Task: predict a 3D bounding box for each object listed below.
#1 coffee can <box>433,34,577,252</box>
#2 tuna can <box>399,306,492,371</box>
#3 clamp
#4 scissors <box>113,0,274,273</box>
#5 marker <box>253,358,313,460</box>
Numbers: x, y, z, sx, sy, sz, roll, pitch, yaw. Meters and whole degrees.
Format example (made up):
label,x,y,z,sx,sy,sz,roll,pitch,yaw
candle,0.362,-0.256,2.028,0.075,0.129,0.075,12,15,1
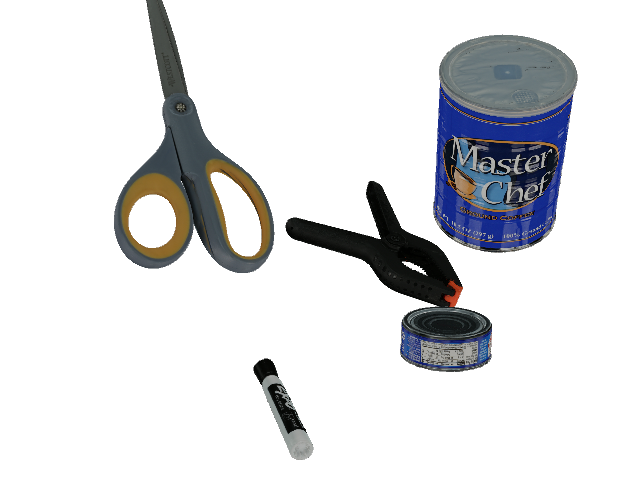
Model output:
label,x,y,z,sx,sy,sz,roll,pitch,yaw
coffee can,0.143,-0.076,0.845,0.103,0.140,0.103,-2,42,1
tuna can,0.117,0.091,0.997,0.086,0.034,0.086,0,16,0
clamp,0.072,0.012,1.242,0.164,0.036,0.210,-21,51,-38
scissors,-0.095,-0.062,0.612,0.096,0.202,0.016,-21,-22,-26
marker,-0.032,0.134,0.869,0.020,0.020,0.121,0,27,-20
